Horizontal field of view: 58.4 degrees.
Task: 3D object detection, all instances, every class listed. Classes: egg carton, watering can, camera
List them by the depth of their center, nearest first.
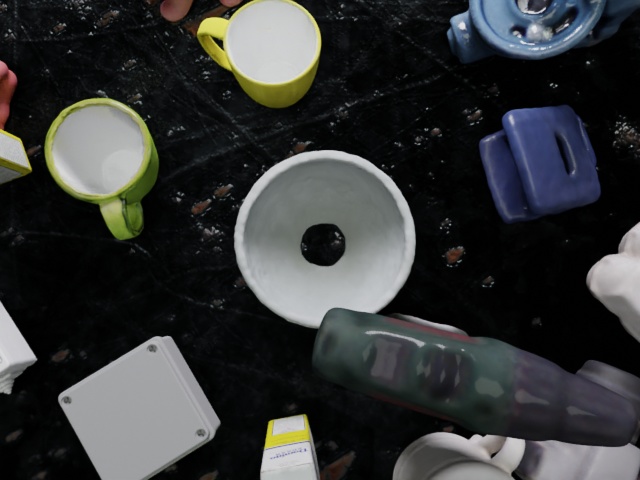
[{"bbox_3d":[0.121,0.239,0.474,0.101,0.194,0.173,12,84,1],"label":"watering can"},{"bbox_3d":[0.270,0.193,0.529,0.143,0.101,0.137,26,84,2],"label":"camera"},{"bbox_3d":[0.341,0.059,0.561,0.107,0.069,0.150,-43,86,-5],"label":"egg carton"}]

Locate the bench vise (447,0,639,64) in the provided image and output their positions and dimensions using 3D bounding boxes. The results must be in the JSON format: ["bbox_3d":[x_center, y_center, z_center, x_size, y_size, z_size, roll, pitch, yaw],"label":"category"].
[{"bbox_3d":[0.232,-0.249,0.517,0.207,0.219,0.121,-31,85,-4],"label":"bench vise"}]

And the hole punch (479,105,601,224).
[{"bbox_3d":[0.222,-0.079,0.563,0.101,0.091,0.109,-16,84,-3],"label":"hole punch"}]

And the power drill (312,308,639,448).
[{"bbox_3d":[0.107,0.108,0.481,0.229,0.208,0.076,13,84,1],"label":"power drill"}]

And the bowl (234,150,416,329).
[{"bbox_3d":[0.005,0.002,0.558,0.167,0.074,0.167,0,84,-1],"label":"bowl"}]

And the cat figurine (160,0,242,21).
[{"bbox_3d":[-0.143,-0.275,0.564,0.128,0.117,0.067,-20,84,-3],"label":"cat figurine"}]

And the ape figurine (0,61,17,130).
[{"bbox_3d":[-0.344,-0.153,0.559,0.078,0.092,0.076,-34,85,-4],"label":"ape figurine"}]
